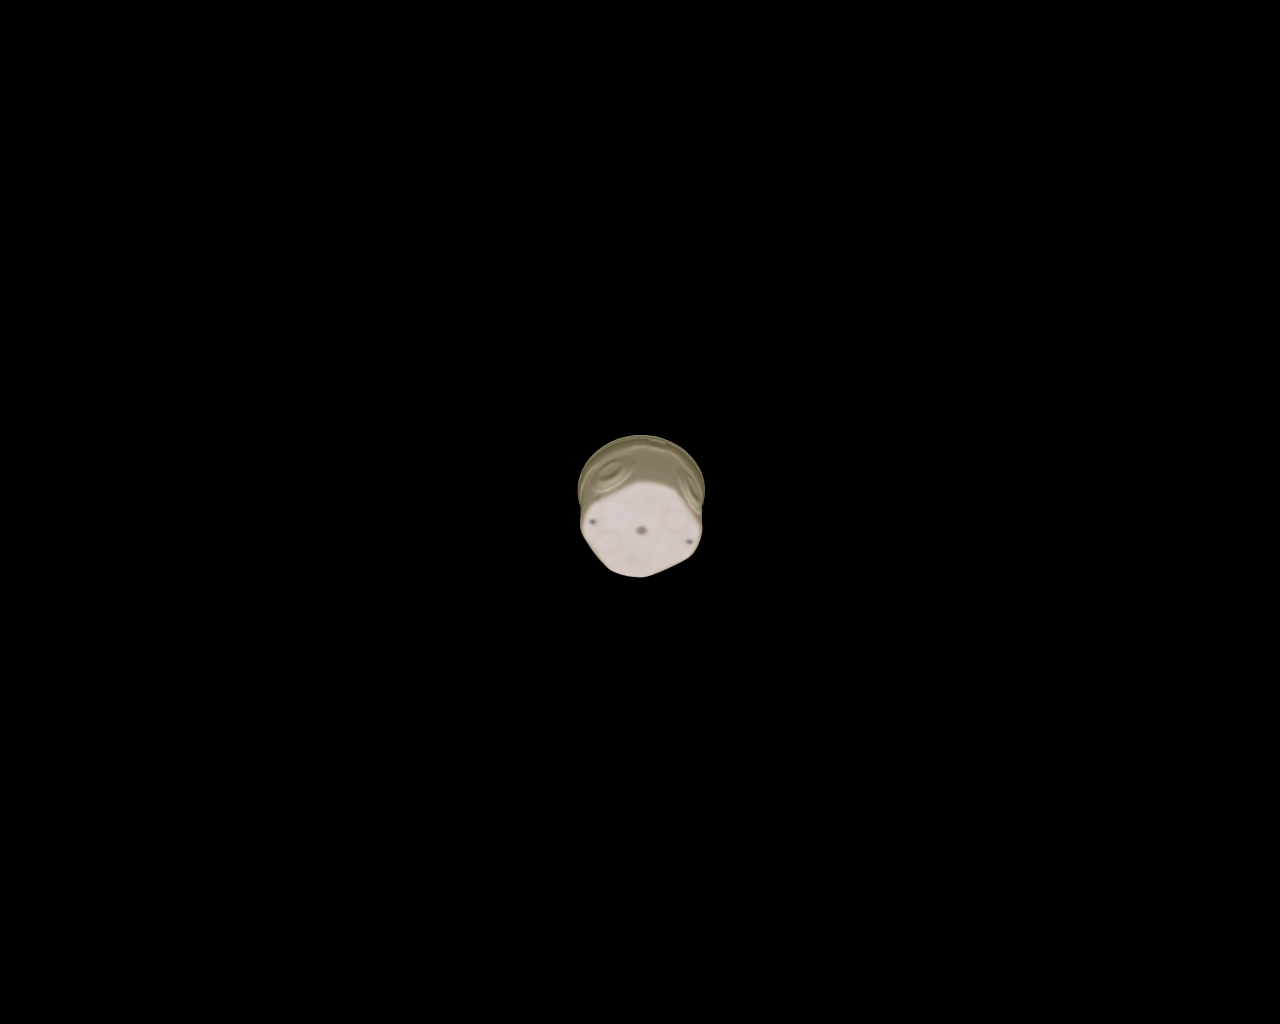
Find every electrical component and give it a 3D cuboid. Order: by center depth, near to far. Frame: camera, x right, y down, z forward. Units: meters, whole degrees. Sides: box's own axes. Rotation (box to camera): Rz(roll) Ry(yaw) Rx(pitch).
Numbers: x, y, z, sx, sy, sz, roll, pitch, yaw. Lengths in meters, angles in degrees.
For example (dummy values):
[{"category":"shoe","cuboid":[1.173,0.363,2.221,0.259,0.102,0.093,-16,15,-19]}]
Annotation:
[{"category":"electrical component","cuboid":[0.001,-0.003,0.650,0.080,0.080,0.051,0,34,0]}]
